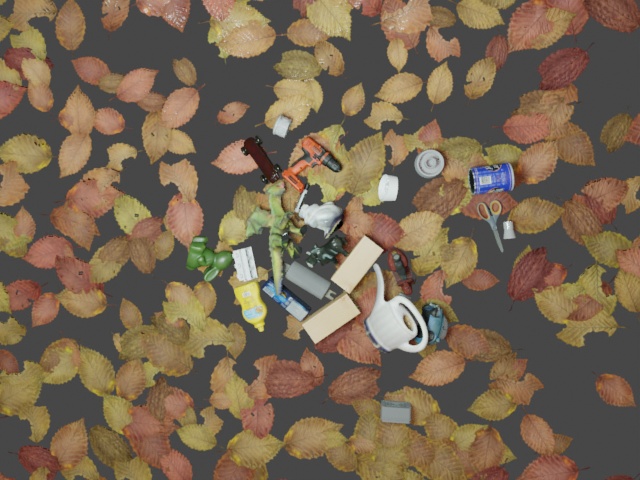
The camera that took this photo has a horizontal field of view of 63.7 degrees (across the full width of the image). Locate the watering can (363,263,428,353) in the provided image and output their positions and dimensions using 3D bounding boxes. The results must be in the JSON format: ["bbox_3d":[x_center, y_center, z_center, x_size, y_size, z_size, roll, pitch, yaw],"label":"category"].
[{"bbox_3d":[0.248,0.274,1.900,0.221,0.350,0.105,-42,-14,29],"label":"watering can"}]

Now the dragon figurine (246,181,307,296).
[{"bbox_3d":[-0.187,-0.020,1.946,0.244,0.409,0.122,21,6,37],"label":"dragon figurine"}]

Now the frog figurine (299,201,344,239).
[{"bbox_3d":[0.006,-0.097,1.932,0.160,0.139,0.120,39,-27,12],"label":"frog figurine"}]
